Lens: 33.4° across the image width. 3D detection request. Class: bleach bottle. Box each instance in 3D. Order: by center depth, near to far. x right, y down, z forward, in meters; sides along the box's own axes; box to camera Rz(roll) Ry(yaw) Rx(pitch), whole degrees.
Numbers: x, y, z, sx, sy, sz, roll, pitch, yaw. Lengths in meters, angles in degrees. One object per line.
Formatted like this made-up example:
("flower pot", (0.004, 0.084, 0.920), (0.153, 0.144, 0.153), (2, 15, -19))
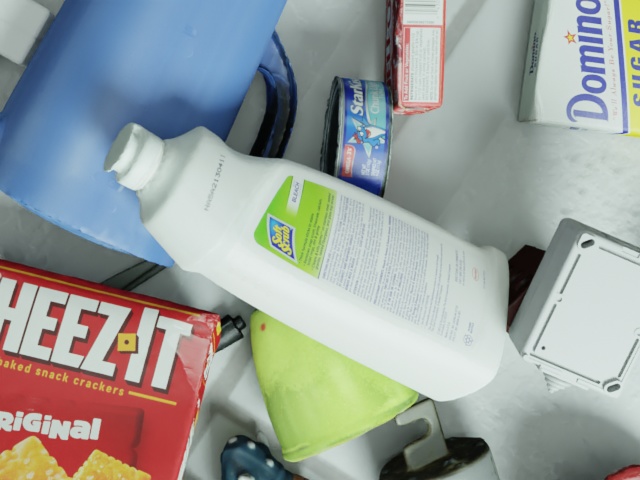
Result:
("bleach bottle", (-0.004, 0.001, 0.603), (0.250, 0.068, 0.102), (29, 52, -26))

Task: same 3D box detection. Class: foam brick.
("foam brick", (0.141, 0.042, 0.685), (0.053, 0.078, 0.051), (-43, 97, 0))

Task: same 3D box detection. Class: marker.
("marker", (-0.100, 0.087, 0.702), (0.121, 0.020, 0.020), (-34, 96, -1))

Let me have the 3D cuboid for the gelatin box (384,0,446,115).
("gelatin box", (0.058, -0.124, 0.669), (0.030, 0.073, 0.089), (1, 95, -4))

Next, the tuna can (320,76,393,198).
("tuna can", (0.022, -0.058, 0.665), (0.033, 0.086, 0.086), (5, 94, -6))

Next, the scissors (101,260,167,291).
("scissors", (-0.179, 0.078, 0.698), (0.201, 0.016, 0.096), (-15, 96, -3))

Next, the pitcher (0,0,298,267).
("pitcher", (-0.088, -0.110, 0.642), (0.145, 0.149, 0.243), (27, 89, 16))

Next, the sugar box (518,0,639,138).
("sugar box", (0.224, -0.111, 0.695), (0.176, 0.048, 0.093), (6, 95, -5))

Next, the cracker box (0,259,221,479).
("cracker box", (-0.162, 0.129, 0.619), (0.164, 0.072, 0.213), (14, 68, -3))

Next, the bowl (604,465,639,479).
("bowl", (0.190, 0.227, 0.691), (0.161, 0.055, 0.162), (9, 75, -39))
